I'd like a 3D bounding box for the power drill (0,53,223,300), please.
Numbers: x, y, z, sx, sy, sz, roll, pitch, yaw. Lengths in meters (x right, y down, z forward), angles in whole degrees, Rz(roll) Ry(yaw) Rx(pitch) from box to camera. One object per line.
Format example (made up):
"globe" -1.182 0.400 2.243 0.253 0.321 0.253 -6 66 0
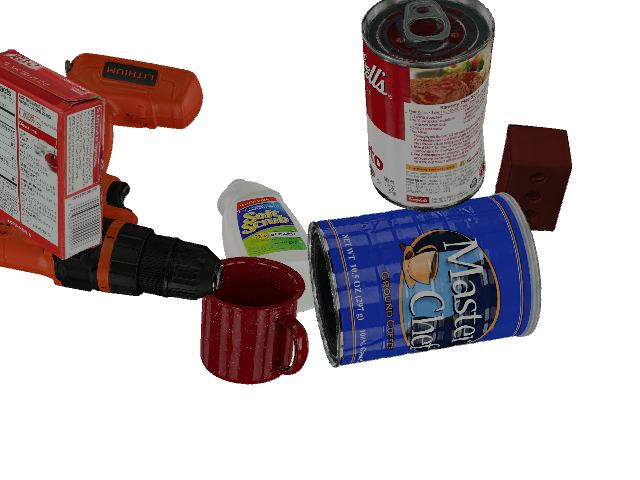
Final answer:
"power drill" -0.146 -0.047 0.791 0.184 0.187 0.057 11 -33 3

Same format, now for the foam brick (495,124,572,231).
"foam brick" 0.185 -0.054 0.932 0.053 0.051 0.078 4 -45 2

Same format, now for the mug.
"mug" -0.054 0.075 0.922 0.117 0.081 0.093 26 33 36

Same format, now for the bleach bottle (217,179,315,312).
"bleach bottle" -0.073 -0.005 1.215 0.102 0.068 0.251 -7 29 -16

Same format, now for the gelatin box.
"gelatin box" -0.146 -0.045 0.556 0.073 0.089 0.030 28 36 30

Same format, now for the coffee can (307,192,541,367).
"coffee can" 0.069 0.027 0.744 0.140 0.103 0.103 -9 1 -8

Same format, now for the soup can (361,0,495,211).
"soup can" 0.058 -0.074 0.578 0.068 0.068 0.102 -3 -45 3
